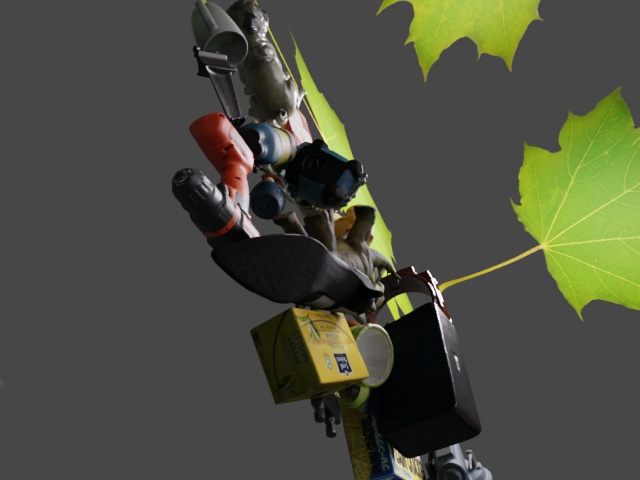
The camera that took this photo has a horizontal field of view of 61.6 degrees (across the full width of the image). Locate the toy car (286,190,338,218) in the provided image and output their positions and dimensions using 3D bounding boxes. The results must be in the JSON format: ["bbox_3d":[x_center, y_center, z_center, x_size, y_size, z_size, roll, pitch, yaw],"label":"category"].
[{"bbox_3d":[-0.021,-0.090,1.118,0.201,0.073,0.056,45,26,-60],"label":"toy car"}]

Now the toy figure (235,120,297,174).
[{"bbox_3d":[-0.092,-0.152,0.888,0.180,0.089,0.082,-56,166,-81],"label":"toy figure"}]

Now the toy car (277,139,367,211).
[{"bbox_3d":[0.010,-0.105,0.979,0.162,0.109,0.102,27,-21,27],"label":"toy car"}]

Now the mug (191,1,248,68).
[{"bbox_3d":[-0.186,-0.362,0.921,0.107,0.081,0.109,60,7,29],"label":"mug"}]

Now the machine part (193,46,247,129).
[{"bbox_3d":[-0.158,-0.245,0.872,0.084,0.039,0.139,-8,77,-61],"label":"machine part"}]

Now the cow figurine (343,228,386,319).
[{"bbox_3d":[0.086,0.081,1.127,0.086,0.127,0.194,19,-27,41],"label":"cow figurine"}]

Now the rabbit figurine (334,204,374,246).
[{"bbox_3d":[0.055,0.023,1.222,0.173,0.122,0.162,-60,137,-58],"label":"rabbit figurine"}]

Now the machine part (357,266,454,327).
[{"bbox_3d":[0.187,0.172,1.227,0.087,0.201,0.201,51,20,-42],"label":"machine part"}]

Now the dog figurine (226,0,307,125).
[{"bbox_3d":[-0.110,-0.327,0.999,0.172,0.121,0.190,53,-8,33],"label":"dog figurine"}]

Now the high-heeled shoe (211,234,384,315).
[{"bbox_3d":[-0.030,0.047,0.698,0.145,0.249,0.086,-11,-117,68],"label":"high-heeled shoe"}]

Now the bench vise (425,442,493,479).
[{"bbox_3d":[0.249,0.439,0.982,0.223,0.129,0.240,127,-59,-86],"label":"bench vise"}]

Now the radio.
[{"bbox_3d":[0.155,0.212,0.834,0.073,0.131,0.230,49,22,-23],"label":"radio"}]

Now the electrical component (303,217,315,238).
[{"bbox_3d":[-0.002,-0.004,1.111,0.078,0.045,0.102,47,23,-54],"label":"electrical component"}]

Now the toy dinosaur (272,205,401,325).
[{"bbox_3d":[0.037,0.042,0.903,0.471,0.105,0.198,-7,97,-56],"label":"toy dinosaur"}]

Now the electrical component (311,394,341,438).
[{"bbox_3d":[0.006,0.230,0.763,0.063,0.021,0.094,60,14,-28],"label":"electrical component"}]

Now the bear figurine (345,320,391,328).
[{"bbox_3d":[0.097,0.193,0.995,0.120,0.132,0.195,48,-9,43],"label":"bear figurine"}]

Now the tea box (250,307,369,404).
[{"bbox_3d":[-0.008,0.148,0.691,0.098,0.068,0.169,66,16,19],"label":"tea box"}]

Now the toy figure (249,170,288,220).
[{"bbox_3d":[-0.080,-0.077,0.875,0.058,0.064,0.154,29,17,-9],"label":"toy figure"}]
